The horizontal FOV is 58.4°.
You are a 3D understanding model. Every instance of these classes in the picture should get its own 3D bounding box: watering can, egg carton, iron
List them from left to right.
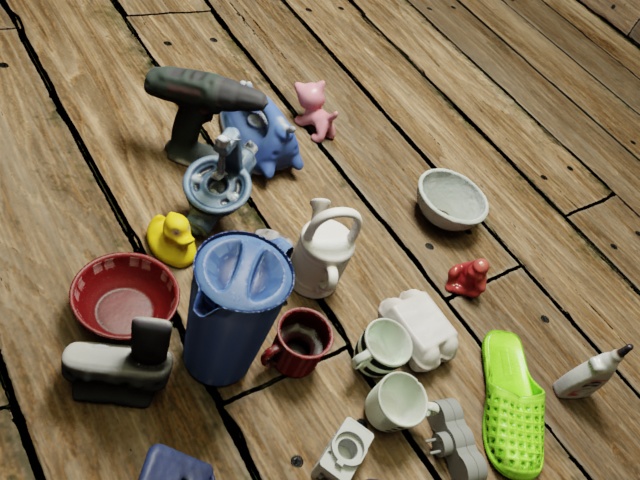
[{"bbox_3d":[-0.133,-0.254,1.207,0.119,0.141,0.257,-22,62,-35],"label":"iron"},{"bbox_3d":[0.007,0.004,1.004,0.101,0.194,0.172,-16,58,-32],"label":"watering can"},{"bbox_3d":[0.175,0.160,1.023,0.107,0.069,0.150,-19,60,-34],"label":"egg carton"}]

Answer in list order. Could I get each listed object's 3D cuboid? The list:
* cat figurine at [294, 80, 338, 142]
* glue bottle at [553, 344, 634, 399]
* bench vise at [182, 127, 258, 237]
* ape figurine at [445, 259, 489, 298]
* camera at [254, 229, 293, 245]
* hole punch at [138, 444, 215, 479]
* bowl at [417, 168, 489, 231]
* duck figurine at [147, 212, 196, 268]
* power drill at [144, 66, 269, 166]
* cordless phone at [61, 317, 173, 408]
[{"bbox_3d":[-0.008,-0.309,1.321,0.067,0.117,0.127,-30,67,-38],"label":"cat figurine"},{"bbox_3d":[0.494,0.231,1.019,0.078,0.173,0.037,1,51,-21],"label":"glue bottle"},{"bbox_3d":[-0.175,-0.138,1.035,0.121,0.219,0.207,14,47,-10],"label":"bench vise"},{"bbox_3d":[0.302,0.070,1.137,0.076,0.092,0.077,-24,63,-36],"label":"ape figurine"},{"bbox_3d":[-0.131,0.032,0.988,0.137,0.100,0.143,25,46,0],"label":"camera"},{"bbox_3d":[-0.184,0.323,0.721,0.101,0.091,0.108,15,47,-9],"label":"hole punch"},{"bbox_3d":[0.281,-0.076,1.267,0.168,0.074,0.167,11,48,-13],"label":"bowl"},{"bbox_3d":[-0.253,-0.013,0.988,0.078,0.086,0.104,-30,67,-38],"label":"duck figurine"},{"bbox_3d":[-0.226,-0.236,1.107,0.229,0.208,0.075,20,46,-5],"label":"power drill"},{"bbox_3d":[-0.270,0.145,0.775,0.148,0.185,0.094,7,49,-16],"label":"cordless phone"}]
